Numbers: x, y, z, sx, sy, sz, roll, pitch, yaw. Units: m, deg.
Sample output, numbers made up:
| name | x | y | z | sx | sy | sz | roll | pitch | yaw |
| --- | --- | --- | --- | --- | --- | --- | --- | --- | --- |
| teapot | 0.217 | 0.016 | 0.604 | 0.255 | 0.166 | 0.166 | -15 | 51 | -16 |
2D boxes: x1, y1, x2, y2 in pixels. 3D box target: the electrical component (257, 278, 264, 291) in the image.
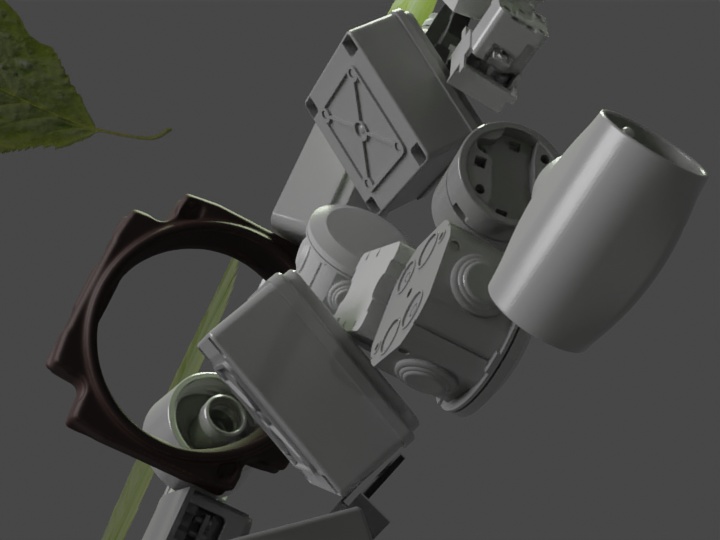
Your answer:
| name | x | y | z | sx | sy | sz | roll | pitch | yaw |
| --- | --- | --- | --- | --- | --- | --- | --- | --- | --- |
| electrical component | -0.077 | 0.050 | 1.031 | 0.121 | 0.063 | 0.079 | -64 | 9 | -6 |

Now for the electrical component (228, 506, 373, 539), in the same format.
| name | x | y | z | sx | sy | sz | roll | pitch | yaw |
| --- | --- | --- | --- | --- | --- | --- | --- | --- | --- |
| electrical component | -0.031 | 0.157 | 0.482 | 0.047 | 0.083 | 0.075 | -51 | 53 | 53 |

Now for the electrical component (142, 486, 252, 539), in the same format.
| name | x | y | z | sx | sy | sz | roll | pitch | yaw |
| --- | --- | --- | --- | --- | --- | --- | --- | --- | --- |
| electrical component | -0.150 | 0.245 | 0.896 | 0.105 | 0.060 | 0.186 | -66 | 10 | -19 |

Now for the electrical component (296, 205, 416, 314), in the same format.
| name | x | y | z | sx | sy | sz | roll | pitch | yaw |
| --- | --- | --- | --- | --- | --- | --- | --- | --- | --- |
| electrical component | -0.004 | -0.004 | 0.738 | 0.080 | 0.080 | 0.051 | -78 | 12 | -57 |

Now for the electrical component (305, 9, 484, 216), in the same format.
| name | x | y | z | sx | sy | sz | roll | pitch | yaw |
| --- | --- | --- | --- | --- | --- | --- | --- | --- | --- |
| electrical component | 0.022 | -0.110 | 0.771 | 0.056 | 0.108 | 0.108 | -28 | -9 | -27 |

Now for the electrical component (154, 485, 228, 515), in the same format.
| name | x | y | z | sx | sy | sz | roll | pitch | yaw |
| --- | --- | --- | --- | --- | --- | --- | --- | --- | --- |
| electrical component | -0.165 | 0.229 | 1.048 | 0.059 | 0.054 | 0.095 | -54 | 13 | 43 |

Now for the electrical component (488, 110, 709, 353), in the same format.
| name | x | y | z | sx | sy | sz | roll | pitch | yaw |
| --- | --- | --- | --- | --- | --- | --- | --- | --- | --- |
| electrical component | 0.085 | -0.021 | 0.402 | 0.077 | 0.043 | 0.079 | -60 | 10 | 22 |

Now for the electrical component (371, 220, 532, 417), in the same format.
| name | x | y | z | sx | sy | sz | roll | pitch | yaw |
| --- | --- | --- | --- | --- | --- | --- | --- | --- | --- |
| electrical component | 0.044 | 0.021 | 0.485 | 0.080 | 0.051 | 0.080 | -60 | 10 | 17 |

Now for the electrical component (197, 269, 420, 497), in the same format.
| name | x | y | z | sx | sy | sz | roll | pitch | yaw |
| --- | --- | --- | --- | --- | --- | --- | --- | --- | --- |
| electrical component | -0.032 | 0.061 | 0.579 | 0.056 | 0.108 | 0.109 | -40 | 2 | -14 |

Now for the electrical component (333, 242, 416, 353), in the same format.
| name | x | y | z | sx | sy | sz | roll | pitch | yaw |
| --- | --- | --- | --- | --- | --- | --- | --- | --- | --- |
| electrical component | 0.025 | 0.022 | 0.570 | 0.050 | 0.056 | 0.089 | -64 | 9 | -8 |

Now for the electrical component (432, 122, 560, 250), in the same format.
| name | x | y | z | sx | sy | sz | roll | pitch | yaw |
| --- | --- | --- | --- | --- | --- | --- | --- | --- | --- |
| electrical component | 0.065 | -0.036 | 0.521 | 0.047 | 0.055 | 0.055 | 126 | 168 | -62 |

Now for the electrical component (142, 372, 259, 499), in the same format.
| name | x | y | z | sx | sy | sz | roll | pitch | yaw |
| --- | --- | --- | --- | --- | --- | --- | --- | --- | --- |
| electrical component | -0.132 | 0.143 | 0.958 | 0.060 | 0.108 | 0.108 | -47 | 18 | 41 |

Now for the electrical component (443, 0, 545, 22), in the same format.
| name | x | y | z | sx | sy | sz | roll | pitch | yaw |
| --- | --- | --- | --- | --- | --- | --- | --- | --- | --- |
| electrical component | 0.092 | -0.246 | 0.796 | 0.150 | 0.062 | 0.089 | -113 | 41 | -56 |

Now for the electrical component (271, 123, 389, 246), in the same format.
| name | x | y | z | sx | sy | sz | roll | pitch | yaw |
| --- | --- | --- | --- | --- | --- | --- | --- | --- | --- |
| electrical component | -0.014 | -0.063 | 0.868 | 0.113 | 0.057 | 0.078 | -66 | -27 | -14 |

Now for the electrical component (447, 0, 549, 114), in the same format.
| name | x | y | z | sx | sy | sz | roll | pitch | yaw |
| --- | --- | --- | --- | --- | --- | --- | --- | --- | --- |
| electrical component | 0.093 | -0.148 | 0.716 | 0.063 | 0.042 | 0.081 | -56 | 12 | 30 |
